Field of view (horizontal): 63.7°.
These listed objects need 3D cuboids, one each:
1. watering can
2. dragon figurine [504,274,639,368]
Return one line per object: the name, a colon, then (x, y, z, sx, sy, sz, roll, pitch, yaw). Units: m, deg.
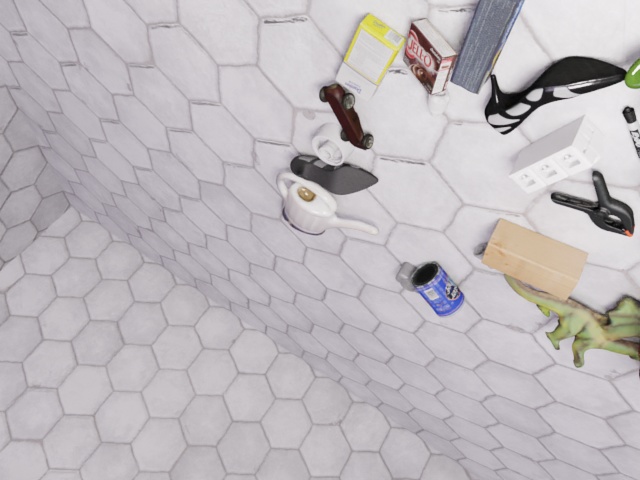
watering can: (0.005, -0.079, 1.570, 0.348, 0.106, 0.220, 35, 153, 5)
dragon figurine: (0.666, 0.185, 1.258, 0.407, 0.125, 0.239, 41, 137, -16)
